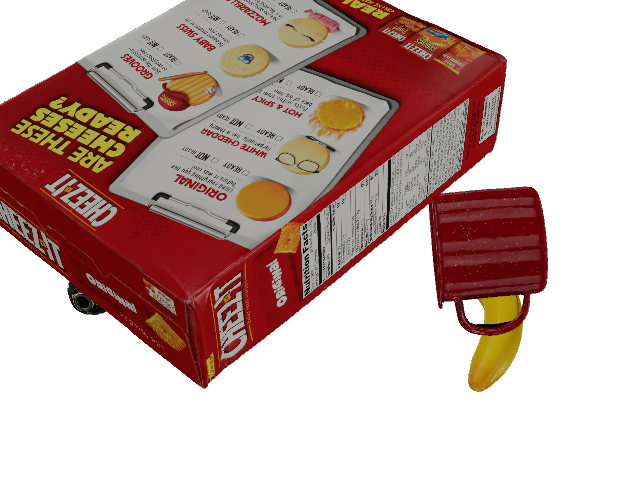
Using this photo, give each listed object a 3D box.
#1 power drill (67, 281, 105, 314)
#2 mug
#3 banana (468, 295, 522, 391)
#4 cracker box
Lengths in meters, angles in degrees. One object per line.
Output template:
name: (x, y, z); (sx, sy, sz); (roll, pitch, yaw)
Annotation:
power drill: (-0.109, 0.017, 0.931); (0.188, 0.057, 0.184); (7, 29, 8)
mug: (0.127, 0.014, 0.806); (0.081, 0.117, 0.093); (-5, -18, 5)
banana: (0.168, 0.079, 1.060); (0.070, 0.037, 0.198); (-29, 25, 14)
cracker box: (-0.038, -0.049, 0.532); (0.164, 0.072, 0.213); (33, 56, 30)
